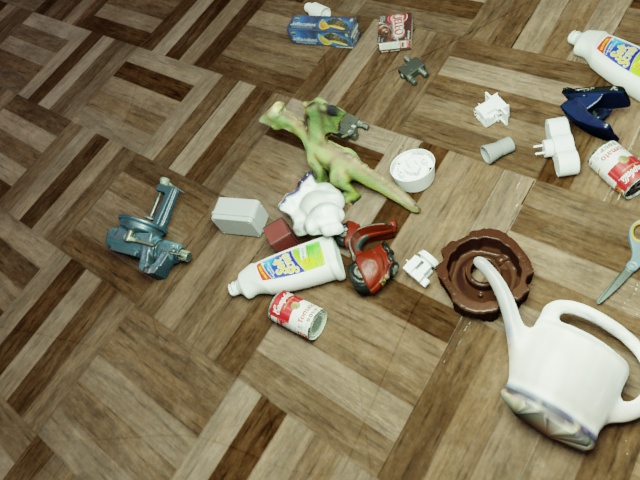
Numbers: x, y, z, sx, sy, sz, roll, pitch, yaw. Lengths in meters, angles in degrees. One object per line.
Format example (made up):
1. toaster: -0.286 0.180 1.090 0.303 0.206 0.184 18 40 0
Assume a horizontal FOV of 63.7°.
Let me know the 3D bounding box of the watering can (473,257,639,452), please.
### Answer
1. watering can: 0.372 0.190 0.853 0.350 0.102 0.227 31 74 17

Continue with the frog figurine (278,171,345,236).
1. frog figurine: 0.003 -0.056 1.118 0.139 0.120 0.161 -36 55 -24

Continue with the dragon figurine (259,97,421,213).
1. dragon figurine: 0.035 -0.203 1.127 0.413 0.238 0.124 25 68 30
